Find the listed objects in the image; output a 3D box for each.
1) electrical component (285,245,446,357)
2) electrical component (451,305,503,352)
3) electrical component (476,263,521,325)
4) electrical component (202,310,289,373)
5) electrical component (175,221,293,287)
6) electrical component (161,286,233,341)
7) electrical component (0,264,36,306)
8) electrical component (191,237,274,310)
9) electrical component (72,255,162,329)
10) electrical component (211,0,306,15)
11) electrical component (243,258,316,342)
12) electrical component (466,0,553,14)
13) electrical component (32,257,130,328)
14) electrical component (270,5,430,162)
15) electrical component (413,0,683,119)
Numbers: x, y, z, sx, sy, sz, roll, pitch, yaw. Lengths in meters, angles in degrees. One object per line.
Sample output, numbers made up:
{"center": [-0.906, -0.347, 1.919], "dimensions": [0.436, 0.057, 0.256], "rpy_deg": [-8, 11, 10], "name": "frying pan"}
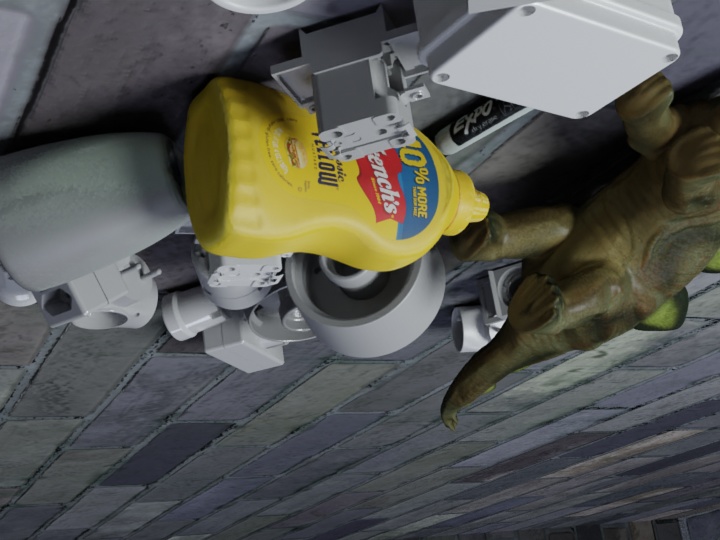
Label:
{"center": [0.000, 0.000, 0.744], "dimensions": [0.108, 0.108, 0.060], "rpy_deg": [-12, 154, 13], "name": "electrical component"}
{"center": [0.132, 0.054, 1.002], "dimensions": [0.077, 0.044, 0.079], "rpy_deg": [-4, -178, -10], "name": "electrical component"}
{"center": [0.148, 0.020, 0.940], "dimensions": [0.081, 0.042, 0.064], "rpy_deg": [-17, 161, 26], "name": "electrical component"}
{"center": [-0.084, 0.051, 0.930], "dimensions": [0.076, 0.047, 0.083], "rpy_deg": [-15, 158, 16], "name": "electrical component"}
{"center": [-0.078, -0.022, 0.712], "dimensions": [0.081, 0.063, 0.042], "rpy_deg": [0, 157, -19], "name": "electrical component"}
{"center": [-0.132, 0.032, 0.874], "dimensions": [0.046, 0.040, 0.040], "rpy_deg": [-20, 157, 15], "name": "electrical component"}
{"center": [-0.236, -0.002, 0.745], "dimensions": [0.040, 0.040, 0.046], "rpy_deg": [-2, 154, -14], "name": "electrical component"}
{"center": [-0.091, -0.006, 0.767], "dimensions": [0.055, 0.055, 0.047], "rpy_deg": [-8, 156, 1], "name": "electrical component"}
{"center": [-0.180, 0.011, 0.791], "dimensions": [0.079, 0.044, 0.077], "rpy_deg": [-22, 155, 34], "name": "electrical component"}
{"center": [-0.042, -0.137, 0.437], "dimensions": [0.055, 0.047, 0.055], "rpy_deg": [-7, 160, -3], "name": "electrical component"}
{"center": [-0.049, 0.012, 0.849], "dimensions": [0.099, 0.064, 0.099], "rpy_deg": [-12, 148, -8], "name": "electrical component"}
{"center": [0.110, -0.160, 0.410], "dimensions": [0.150, 0.061, 0.089], "rpy_deg": [-9, 160, 3], "name": "electrical component"}
{"center": [-0.180, -0.010, 0.715], "dimensions": [0.047, 0.065, 0.077], "rpy_deg": [-17, -169, 43], "name": "electrical component"}
{"center": [0.000, -0.093, 0.551], "dimensions": [0.081, 0.063, 0.042], "rpy_deg": [-13, 158, 16], "name": "electrical component"}
{"center": [0.089, -0.121, 0.515], "dimensions": [0.113, 0.057, 0.078], "rpy_deg": [7, 155, -35], "name": "electrical component"}
